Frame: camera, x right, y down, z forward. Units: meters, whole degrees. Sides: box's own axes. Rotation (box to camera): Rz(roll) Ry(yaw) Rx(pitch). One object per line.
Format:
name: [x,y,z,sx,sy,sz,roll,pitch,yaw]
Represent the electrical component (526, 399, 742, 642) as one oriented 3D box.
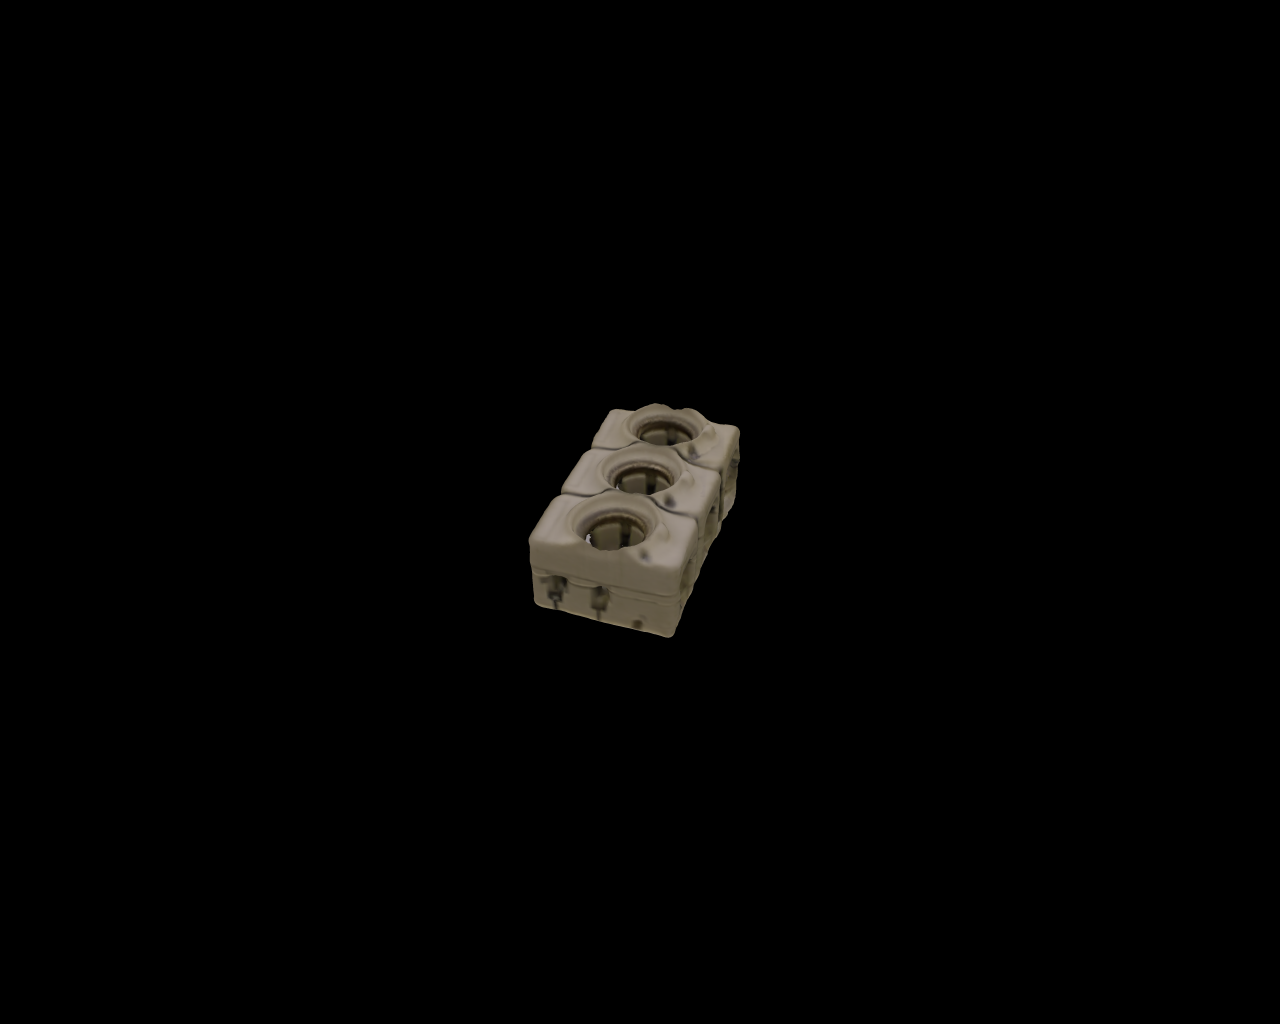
electrical component: [0.001,-0.003,0.650,0.089,0.061,0.150,11,39,14]
